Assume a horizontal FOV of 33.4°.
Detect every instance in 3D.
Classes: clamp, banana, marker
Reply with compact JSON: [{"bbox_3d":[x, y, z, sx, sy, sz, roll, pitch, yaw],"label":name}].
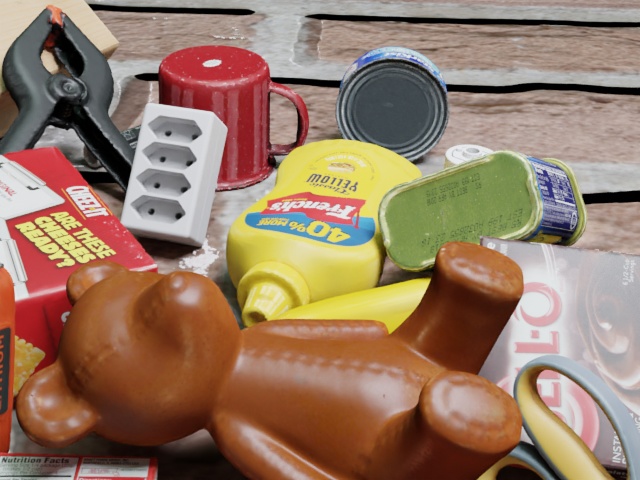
[{"bbox_3d":[-0.170,-0.090,0.747,0.120,0.039,0.171,17,52,-31],"label":"clamp"},{"bbox_3d":[0.050,0.039,0.594,0.197,0.070,0.037,-12,75,-18],"label":"banana"},{"bbox_3d":[-0.130,-0.083,0.830,0.020,0.020,0.120,25,37,34],"label":"marker"}]

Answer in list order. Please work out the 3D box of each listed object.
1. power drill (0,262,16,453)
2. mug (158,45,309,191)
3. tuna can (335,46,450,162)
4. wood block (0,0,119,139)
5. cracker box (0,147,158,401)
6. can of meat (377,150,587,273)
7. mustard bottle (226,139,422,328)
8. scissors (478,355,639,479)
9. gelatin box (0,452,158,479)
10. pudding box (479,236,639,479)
[{"bbox_3d":[-0.185,0.087,0.410,0.057,0.184,0.187,9,14,9],"label":"power drill"},{"bbox_3d":[-0.066,-0.092,0.788,0.117,0.081,0.093,7,31,7],"label":"mug"},{"bbox_3d":[0.055,-0.103,0.813,0.086,0.086,0.033,4,28,3],"label":"tuna can"},{"bbox_3d":[-0.262,-0.125,0.791,0.091,0.090,0.205,50,40,0],"label":"wood block"},{"bbox_3d":[-0.217,0.028,0.581,0.213,0.072,0.164,-14,35,-28],"label":"cracker box"},{"bbox_3d":[0.095,-0.014,0.630,0.102,0.057,0.083,-19,-11,27],"label":"can of meat"},{"bbox_3d":[-0.004,0.000,0.657,0.096,0.058,0.191,13,32,14],"label":"mustard bottle"},{"bbox_3d":[0.132,0.143,0.446,0.016,0.096,0.202,-5,58,-46],"label":"scissors"},{"bbox_3d":[-0.109,0.129,0.454,0.073,0.030,0.089,1,28,-2],"label":"gelatin box"},{"bbox_3d":[0.117,0.059,0.532,0.090,0.039,0.113,7,65,7],"label":"pudding box"}]
